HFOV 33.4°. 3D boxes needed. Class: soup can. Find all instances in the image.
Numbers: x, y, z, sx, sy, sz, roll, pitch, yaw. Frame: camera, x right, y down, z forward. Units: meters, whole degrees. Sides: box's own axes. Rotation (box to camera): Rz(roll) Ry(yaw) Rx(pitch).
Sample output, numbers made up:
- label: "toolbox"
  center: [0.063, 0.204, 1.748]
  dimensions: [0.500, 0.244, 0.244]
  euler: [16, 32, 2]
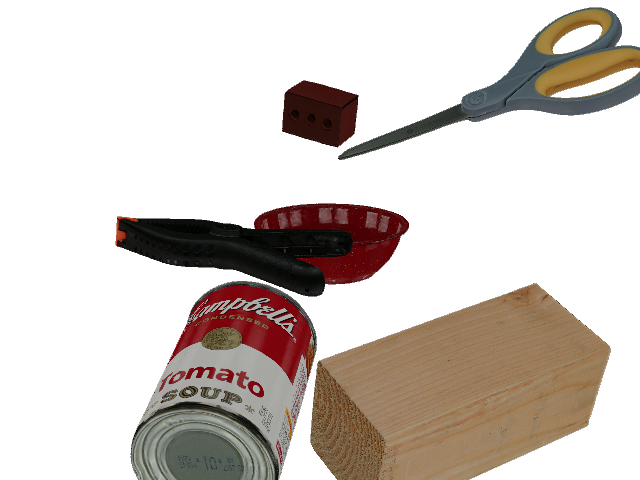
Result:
- label: "soup can"
  center: [-0.043, 0.074, 0.503]
  dimensions: [0.068, 0.068, 0.102]
  euler: [0, 29, 11]

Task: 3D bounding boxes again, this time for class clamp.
- label: "clamp"
  center: [-0.078, 0.008, 0.923]
  dimensions: [0.210, 0.036, 0.164]
  euler: [6, 12, 2]

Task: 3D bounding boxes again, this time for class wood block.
- label: "wood block"
  center: [0.104, 0.118, 0.808]
  dimensions: [0.205, 0.090, 0.091]
  euler: [-17, 41, -27]

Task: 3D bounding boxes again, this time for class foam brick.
- label: "foam brick"
  center: [-0.001, -0.152, 1.278]
  dimensions: [0.078, 0.053, 0.051]
  euler: [18, 32, 21]

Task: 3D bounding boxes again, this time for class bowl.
- label: "bowl"
  center: [0.012, 0.006, 1.111]
  dimensions: [0.162, 0.055, 0.162]
  euler: [0, 16, 0]

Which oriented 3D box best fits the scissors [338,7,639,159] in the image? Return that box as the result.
- label: "scissors"
  center: [0.110, -0.101, 0.685]
  dimensions: [0.202, 0.096, 0.016]
  euler: [-8, -43, 25]
